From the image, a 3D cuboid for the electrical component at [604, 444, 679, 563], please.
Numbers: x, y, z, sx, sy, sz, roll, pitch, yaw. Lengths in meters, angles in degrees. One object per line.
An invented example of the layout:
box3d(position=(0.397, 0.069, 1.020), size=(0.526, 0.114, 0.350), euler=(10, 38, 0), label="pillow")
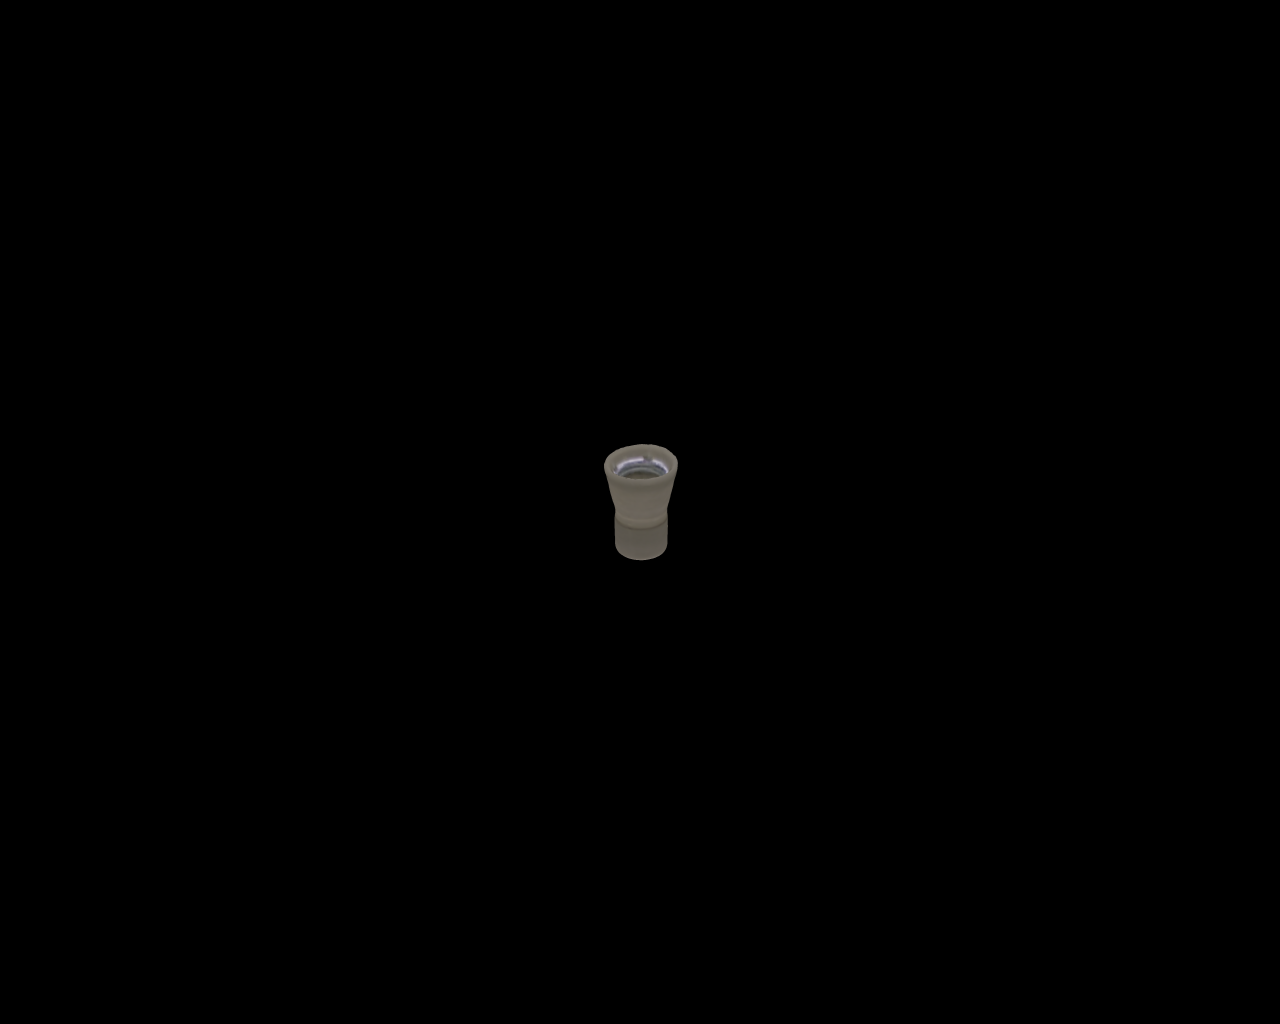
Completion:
box3d(position=(0.001, -0.003, 0.650), size=(0.044, 0.065, 0.044), euler=(0, 32, 0), label="electrical component")
